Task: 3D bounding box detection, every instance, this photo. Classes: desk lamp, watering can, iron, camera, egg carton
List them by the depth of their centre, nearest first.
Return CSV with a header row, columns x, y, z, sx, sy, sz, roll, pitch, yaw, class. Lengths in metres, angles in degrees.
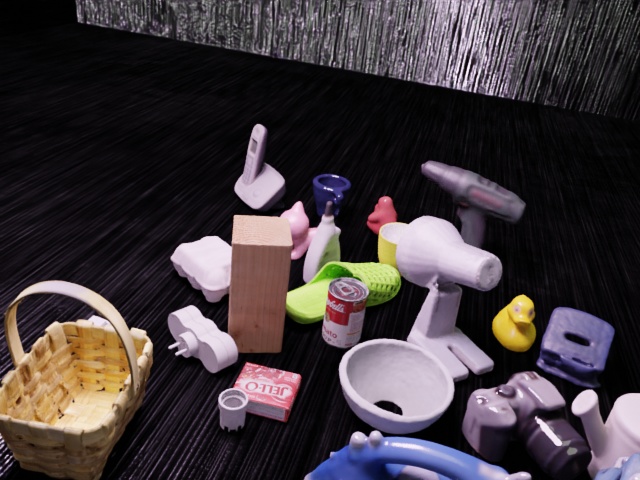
x,y,z,sx,sy,sz,roll,pitch,yaw,class
0.108,0.281,0.662,0.257,0.141,0.119,15,30,12,iron
0.422,0.247,0.744,0.173,0.194,0.101,3,29,-9,watering can
0.294,0.258,0.790,0.143,0.101,0.136,-6,32,-22,camera
0.216,0.088,0.960,0.118,0.213,0.202,-10,34,-29,desk lamp
-0.202,0.052,1.073,0.107,0.069,0.149,-20,39,-40,egg carton

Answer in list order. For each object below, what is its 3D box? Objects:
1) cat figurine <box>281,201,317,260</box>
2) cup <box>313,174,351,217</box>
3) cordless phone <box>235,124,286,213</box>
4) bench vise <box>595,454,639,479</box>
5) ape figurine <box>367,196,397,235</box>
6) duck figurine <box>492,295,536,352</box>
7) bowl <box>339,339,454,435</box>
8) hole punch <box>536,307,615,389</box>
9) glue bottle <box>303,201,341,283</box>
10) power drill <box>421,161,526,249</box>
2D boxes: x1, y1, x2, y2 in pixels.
x,y,z,sx,sy,sz,roll,pitch,yaw,class
-0.034,-0.022,1.195,0.128,0.118,0.067,0,30,-14,cat figurine
0.028,-0.093,1.360,0.092,0.095,0.117,-3,31,-18,cup
-0.138,-0.172,1.369,0.094,0.185,0.147,-14,35,-33,cordless phone
0.307,0.287,0.619,0.121,0.220,0.208,15,30,13,bench vise
0.149,-0.059,1.332,0.078,0.092,0.076,-3,31,-18,ape figurine
0.358,0.139,1.035,0.077,0.086,0.104,11,29,7,duck figurine
0.106,0.224,0.833,0.167,0.075,0.167,6,29,-3,bowl
0.435,0.181,0.972,0.108,0.091,0.101,20,31,21,hole punch
0.010,0.004,1.102,0.037,0.173,0.078,30,36,35,glue bottle
0.311,-0.049,1.233,0.229,0.208,0.076,16,30,15,power drill
